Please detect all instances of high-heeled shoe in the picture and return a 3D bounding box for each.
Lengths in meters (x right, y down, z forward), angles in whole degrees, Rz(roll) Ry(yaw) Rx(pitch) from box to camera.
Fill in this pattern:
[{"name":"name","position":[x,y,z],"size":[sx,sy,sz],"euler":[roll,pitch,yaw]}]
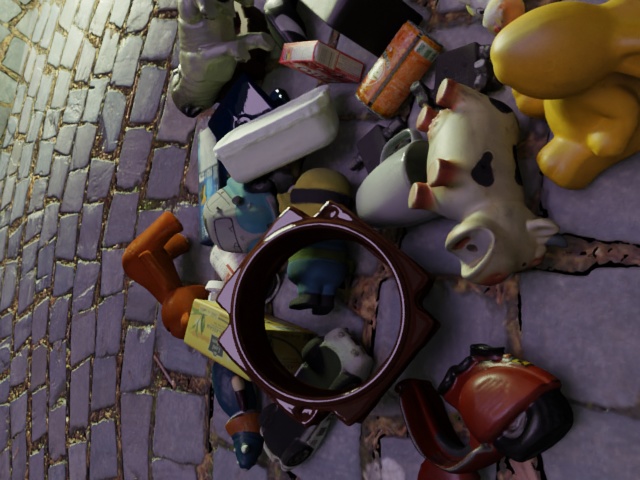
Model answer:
[{"name":"high-heeled shoe","position":[-0.026,-0.377,0.822],"size":[0.145,0.086,0.249],"euler":[-31,74,2]}]

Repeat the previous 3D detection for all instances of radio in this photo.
[{"name":"radio","position":[0.023,-0.321,0.688],"size":[0.073,0.131,0.230],"euler":[-52,48,24]}]

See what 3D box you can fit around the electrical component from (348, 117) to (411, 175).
[{"name":"electrical component","position":[0.073,-0.105,0.661],"size":[0.094,0.021,0.063],"euler":[-38,56,34]}]

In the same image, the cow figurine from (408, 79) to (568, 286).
[{"name":"cow figurine","position":[0.153,-0.047,0.502],"size":[0.085,0.127,0.195],"euler":[116,165,-60]}]

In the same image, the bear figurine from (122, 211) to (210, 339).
[{"name":"bear figurine","position":[-0.234,0.070,0.894],"size":[0.196,0.120,0.132],"euler":[41,68,17]}]

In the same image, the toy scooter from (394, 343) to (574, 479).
[{"name":"toy scooter","position":[0.133,0.160,0.499],"size":[0.183,0.075,0.135],"euler":[-57,45,26]}]

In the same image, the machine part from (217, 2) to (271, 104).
[{"name":"machine part","position":[-0.153,-0.322,0.930],"size":[0.179,0.056,0.179],"euler":[-15,70,45]}]

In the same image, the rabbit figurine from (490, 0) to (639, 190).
[{"name":"rabbit figurine","position":[0.210,-0.124,0.414],"size":[0.162,0.173,0.122],"euler":[-17,64,48]}]

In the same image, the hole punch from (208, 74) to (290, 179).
[{"name":"hole punch","position":[-0.097,-0.172,0.813],"size":[0.142,0.092,0.116],"euler":[-45,55,25]}]

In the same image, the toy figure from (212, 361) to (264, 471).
[{"name":"toy figure","position":[-0.110,0.237,0.746],"size":[0.058,0.064,0.154],"euler":[-23,63,-1]}]

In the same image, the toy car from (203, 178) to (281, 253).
[{"name":"toy car","position":[-0.112,-0.035,0.752],"size":[0.162,0.103,0.109],"euler":[43,148,53]}]

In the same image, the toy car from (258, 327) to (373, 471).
[{"name":"toy car","position":[-0.010,0.195,0.654],"size":[0.074,0.056,0.201],"euler":[47,116,35]}]

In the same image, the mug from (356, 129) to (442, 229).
[{"name":"mug","position":[0.086,-0.062,0.597],"size":[0.107,0.081,0.109],"euler":[-30,64,49]}]

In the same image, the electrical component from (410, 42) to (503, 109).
[{"name":"electrical component","position":[0.150,-0.173,0.580],"size":[0.102,0.045,0.078],"euler":[3,84,46]}]

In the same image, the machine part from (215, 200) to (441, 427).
[{"name":"machine part","position":[0.006,0.076,0.568],"size":[0.202,0.087,0.201],"euler":[40,92,16]}]

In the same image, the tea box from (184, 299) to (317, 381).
[{"name":"tea box","position":[-0.098,0.133,0.729],"size":[0.170,0.098,0.068],"euler":[10,87,49]}]

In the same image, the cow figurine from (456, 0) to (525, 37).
[{"name":"cow figurine","position":[0.183,-0.290,0.558],"size":[0.098,0.068,0.167],"euler":[15,88,53]}]

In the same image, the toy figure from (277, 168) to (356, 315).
[{"name":"toy figure","position":[0.002,-0.001,0.672],"size":[0.089,0.082,0.180],"euler":[-12,67,32]}]

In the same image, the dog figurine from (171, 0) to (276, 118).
[{"name":"dog figurine","position":[-0.188,-0.293,0.808],"size":[0.191,0.121,0.172],"euler":[-21,96,38]}]

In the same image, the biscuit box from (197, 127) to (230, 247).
[{"name":"biscuit box","position":[-0.156,-0.087,0.869],"size":[0.059,0.062,0.202],"euler":[-23,65,41]}]
